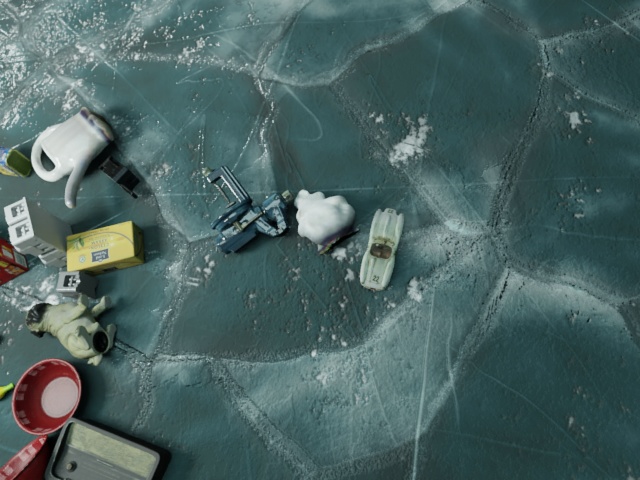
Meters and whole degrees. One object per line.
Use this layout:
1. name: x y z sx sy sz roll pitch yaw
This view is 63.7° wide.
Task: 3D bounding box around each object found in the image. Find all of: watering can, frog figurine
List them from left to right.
1. watering can: -0.636 -0.228 1.350 0.226 0.102 0.353 -43 54 -9
2. frog figurine: 0.004 -0.061 1.218 0.136 0.123 0.160 -36 80 13
